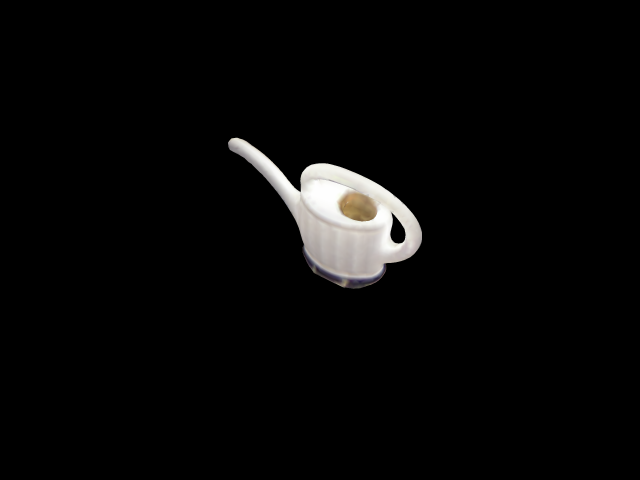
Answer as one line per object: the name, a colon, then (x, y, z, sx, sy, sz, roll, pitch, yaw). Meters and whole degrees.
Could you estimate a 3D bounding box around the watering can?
watering can: (0.003, -0.043, 0.850, 0.350, 0.219, 0.106, 25, 52, 22)
